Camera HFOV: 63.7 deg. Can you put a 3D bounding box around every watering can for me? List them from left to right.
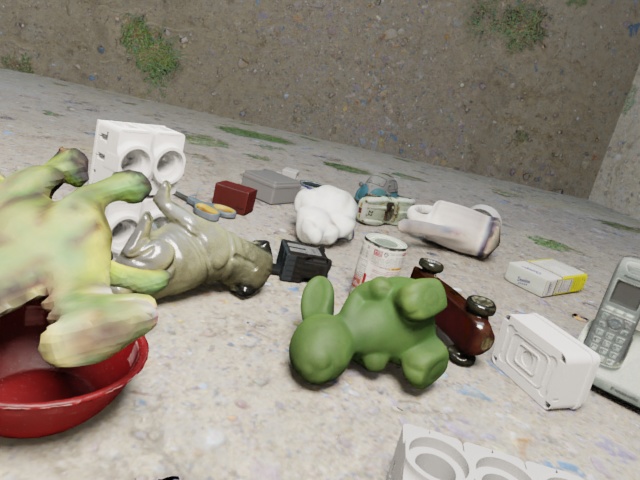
[{"bbox_3d":[0.300,-0.025,1.184,0.225,0.103,0.350,20,17,17],"label":"watering can"}]

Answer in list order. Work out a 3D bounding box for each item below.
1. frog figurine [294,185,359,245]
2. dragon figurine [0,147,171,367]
[{"bbox_3d":[0.003,-0.051,1.015,0.139,0.122,0.159,41,12,18],"label":"frog figurine"},{"bbox_3d":[-0.292,0.002,0.452,0.412,0.120,0.246,17,23,19],"label":"dragon figurine"}]
